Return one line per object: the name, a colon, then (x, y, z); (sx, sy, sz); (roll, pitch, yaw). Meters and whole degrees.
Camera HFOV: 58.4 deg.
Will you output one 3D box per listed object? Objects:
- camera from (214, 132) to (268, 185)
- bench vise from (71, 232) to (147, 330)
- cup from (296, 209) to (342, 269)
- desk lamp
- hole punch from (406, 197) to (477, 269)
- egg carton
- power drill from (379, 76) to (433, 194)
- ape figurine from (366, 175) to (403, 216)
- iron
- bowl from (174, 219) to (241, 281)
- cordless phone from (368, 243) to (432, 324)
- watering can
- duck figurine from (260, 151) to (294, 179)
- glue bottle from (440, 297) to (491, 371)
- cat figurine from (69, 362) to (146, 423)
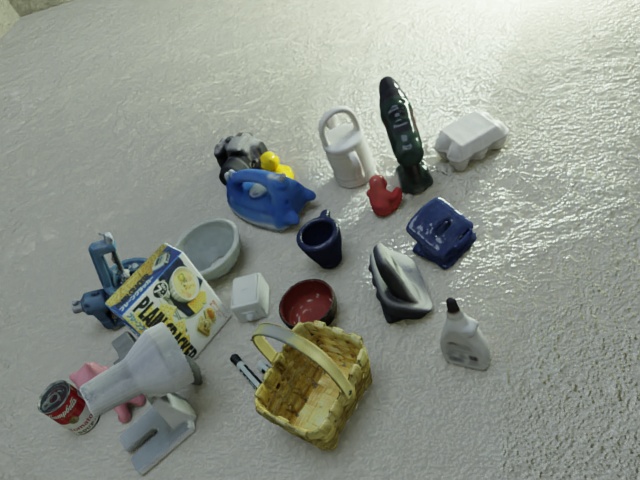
camera: (-0.222, -0.208, 1.486); (0.142, 0.101, 0.137); (7, 53, 30)
bench vise: (-0.443, 0.092, 1.220); (0.207, 0.220, 0.121); (-40, 45, -14)
cup: (0.011, 0.004, 1.186); (0.091, 0.095, 0.118); (-3, 48, 22)
desk lamp: (-0.296, 0.270, 0.991); (0.203, 0.214, 0.117); (-41, 46, -15)
hole punch: (0.235, -0.016, 1.105); (0.109, 0.091, 0.100); (-43, 46, -17)
egg carton: (0.334, -0.223, 1.270); (0.150, 0.070, 0.107); (-31, 44, -5)
power drill: (0.180, -0.212, 1.229); (0.075, 0.209, 0.229); (-18, 44, 9)
ape figurine: (0.132, -0.103, 1.233); (0.077, 0.092, 0.076); (15, 57, 35)
iron: (-0.147, -0.115, 1.336); (0.257, 0.142, 0.119); (11, 55, 32)
bowl: (-0.245, 0.036, 1.287); (0.167, 0.075, 0.167); (-13, 45, 13)
cordless phone: (0.129, 0.049, 1.024); (0.094, 0.185, 0.147); (-22, 44, 4)
watering can: (0.051, -0.224, 1.309); (0.101, 0.194, 0.172); (-42, 46, -16)
duck figurine: (-0.115, -0.178, 1.420); (0.077, 0.086, 0.104); (-35, 44, -9)
glue bottle: (0.221, 0.144, 0.902); (0.077, 0.173, 0.037); (10, 54, 31)
cat figurine: (-0.418, 0.282, 1.105); (0.127, 0.118, 0.067); (17, 58, 35)
